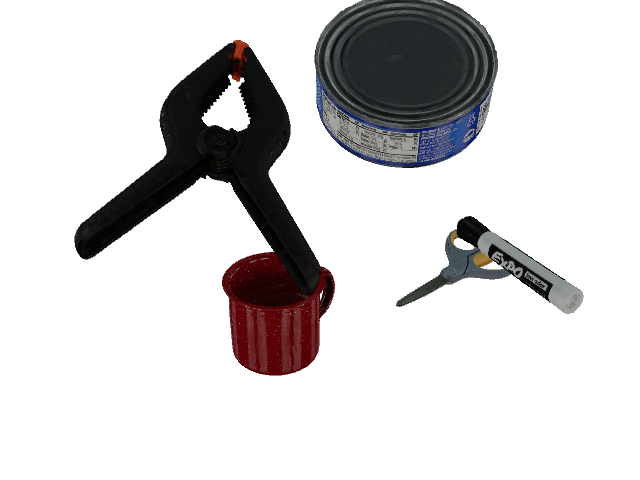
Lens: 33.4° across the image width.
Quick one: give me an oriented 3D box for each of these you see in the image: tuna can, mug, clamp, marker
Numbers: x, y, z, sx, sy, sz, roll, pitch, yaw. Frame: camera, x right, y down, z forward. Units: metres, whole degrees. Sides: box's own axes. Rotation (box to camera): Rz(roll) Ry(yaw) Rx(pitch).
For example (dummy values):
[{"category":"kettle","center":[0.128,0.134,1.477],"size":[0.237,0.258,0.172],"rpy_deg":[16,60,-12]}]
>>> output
[{"category":"tuna can","center":[0.040,-0.077,0.511],"size":[0.086,0.086,0.034],"rpy_deg":[0,-35,1]},{"category":"mug","center":[-0.033,0.064,0.983],"size":[0.117,0.081,0.093],"rpy_deg":[-28,41,-36]},{"category":"clamp","center":[-0.063,-0.055,0.759],"size":[0.164,0.210,0.036],"rpy_deg":[16,-34,0]},{"category":"marker","center":[0.138,0.014,0.760],"size":[0.020,0.020,0.121],"rpy_deg":[0,27,-36]}]

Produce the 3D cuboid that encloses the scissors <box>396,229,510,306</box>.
[{"category":"scissors","center":[0.140,0.027,1.217],"size":[0.201,0.016,0.096],"rpy_deg":[-11,41,-33]}]
